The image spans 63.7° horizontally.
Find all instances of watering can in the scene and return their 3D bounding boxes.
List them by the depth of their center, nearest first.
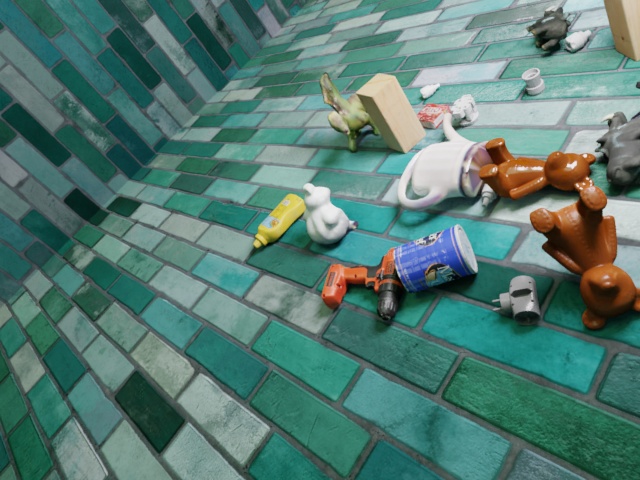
[{"bbox_3d":[0.320,-0.203,1.254,0.224,0.102,0.354,6,54,44],"label":"watering can"}]

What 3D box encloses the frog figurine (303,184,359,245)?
[{"bbox_3d":[0.004,-0.067,1.336,0.124,0.157,0.138,-49,35,-14],"label":"frog figurine"}]

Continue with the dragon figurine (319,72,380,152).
[{"bbox_3d":[0.090,-0.438,1.631,0.121,0.239,0.421,-26,37,27],"label":"dragon figurine"}]
